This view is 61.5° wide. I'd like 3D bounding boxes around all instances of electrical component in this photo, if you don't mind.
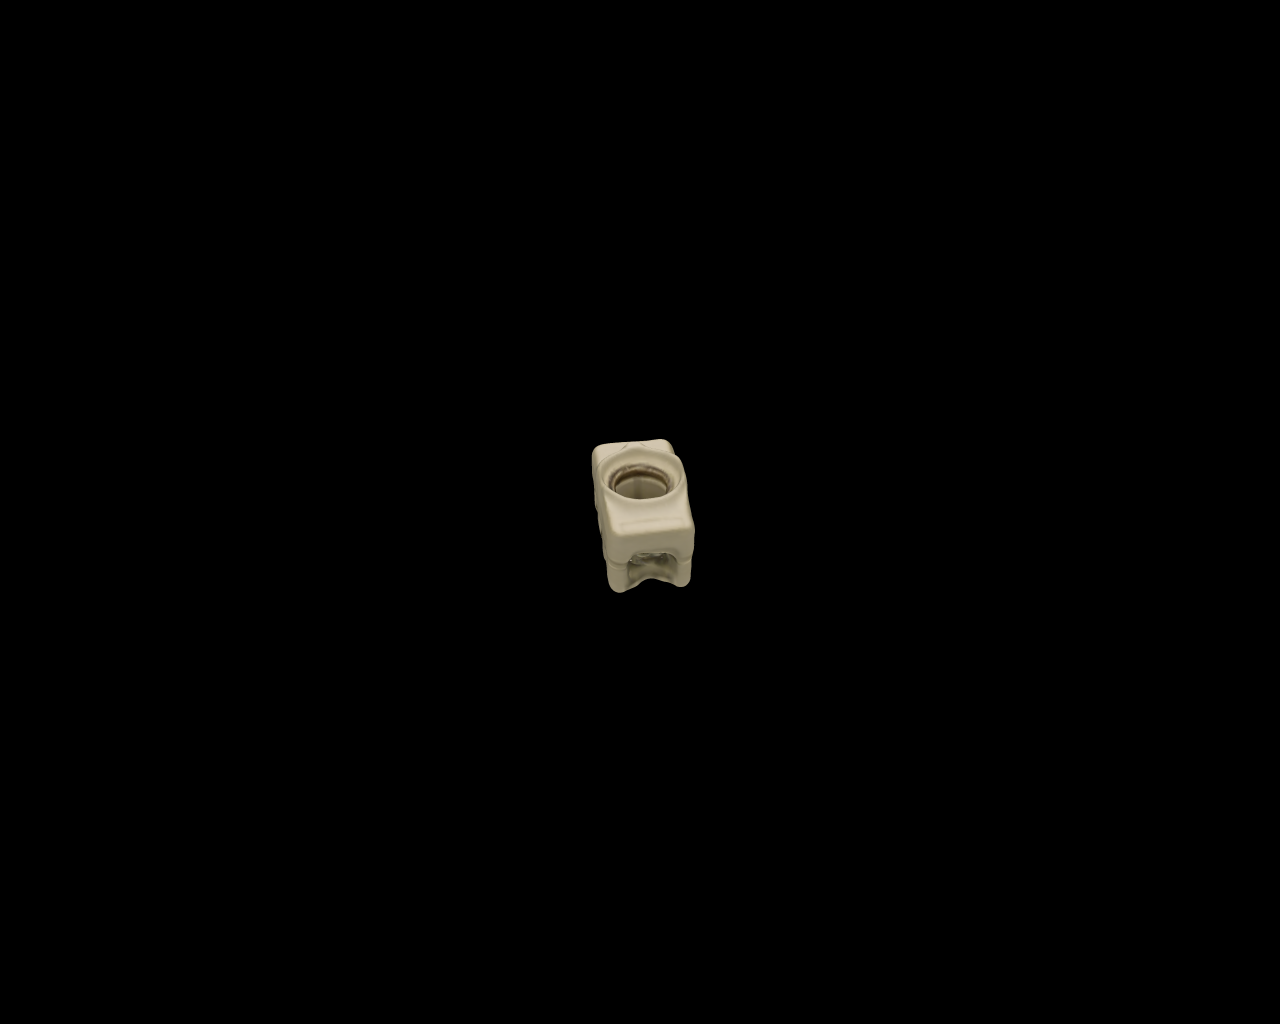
[{"bbox_3d":[0.001,-0.003,0.650,0.050,0.055,0.090,-5,40,-6],"label":"electrical component"}]
